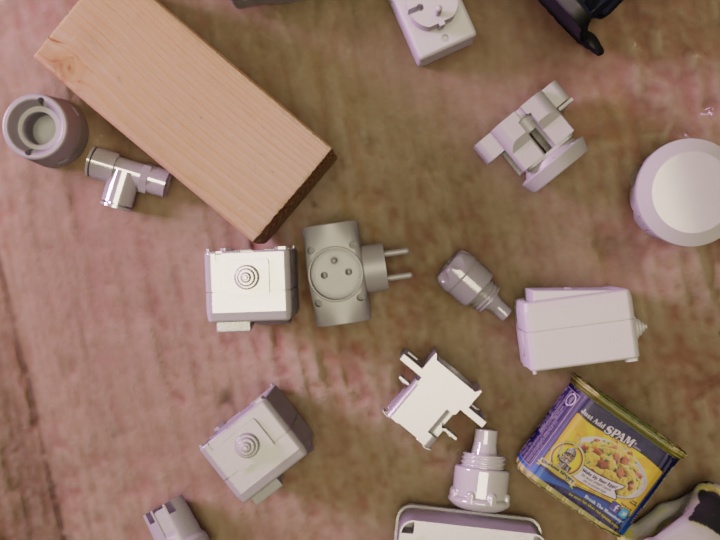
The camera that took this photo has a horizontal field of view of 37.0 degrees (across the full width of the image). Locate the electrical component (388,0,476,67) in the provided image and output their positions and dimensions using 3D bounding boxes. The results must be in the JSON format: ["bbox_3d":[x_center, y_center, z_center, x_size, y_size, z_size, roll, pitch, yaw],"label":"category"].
[{"bbox_3d":[0.053,-0.196,0.805,0.047,0.076,0.065,-24,91,1],"label":"electrical component"}]

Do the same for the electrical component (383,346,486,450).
[{"bbox_3d":[0.055,0.099,0.830,0.081,0.042,0.063,40,93,1],"label":"electrical component"}]

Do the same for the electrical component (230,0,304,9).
[{"bbox_3d":[-0.068,-0.283,0.812,0.089,0.061,0.150,-10,91,1],"label":"electrical component"}]

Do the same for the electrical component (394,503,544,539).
[{"bbox_3d":[0.081,0.226,0.825,0.113,0.057,0.078,6,92,1],"label":"electrical component"}]

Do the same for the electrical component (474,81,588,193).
[{"bbox_3d":[0.135,-0.096,0.816,0.078,0.058,0.057,-39,88,2],"label":"electrical component"}]

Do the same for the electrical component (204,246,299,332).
[{"bbox_3d":[-0.080,0.014,0.802,0.062,0.096,0.061,-2,91,1],"label":"electrical component"}]

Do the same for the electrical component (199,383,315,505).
[{"bbox_3d":[-0.074,0.132,0.805,0.062,0.096,0.061,-38,90,2],"label":"electrical component"}]

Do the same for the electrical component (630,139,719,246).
[{"bbox_3d":[0.246,-0.058,0.818,0.080,0.051,0.080,0,91,1],"label":"electrical component"}]

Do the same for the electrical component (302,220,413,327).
[{"bbox_3d":[0.000,0.000,0.827,0.079,0.044,0.077,-8,91,1],"label":"electrical component"}]

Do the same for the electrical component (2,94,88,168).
[{"bbox_3d":[-0.243,-0.108,0.827,0.055,0.047,0.055,0,91,1],"label":"electrical component"}]

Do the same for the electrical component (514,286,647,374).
[{"bbox_3d":[0.169,0.040,0.816,0.096,0.061,0.061,-8,91,1],"label":"electrical component"}]

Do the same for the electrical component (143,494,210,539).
[{"bbox_3d":[-0.143,0.203,0.838,0.040,0.040,0.046,-29,84,2],"label":"electrical component"}]

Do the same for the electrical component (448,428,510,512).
[{"bbox_3d":[0.094,0.154,0.830,0.048,0.048,0.062,7,85,1],"label":"electrical component"}]

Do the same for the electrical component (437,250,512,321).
[{"bbox_3d":[0.091,0.015,0.831,0.061,0.035,0.035,41,92,-3],"label":"electrical component"}]
